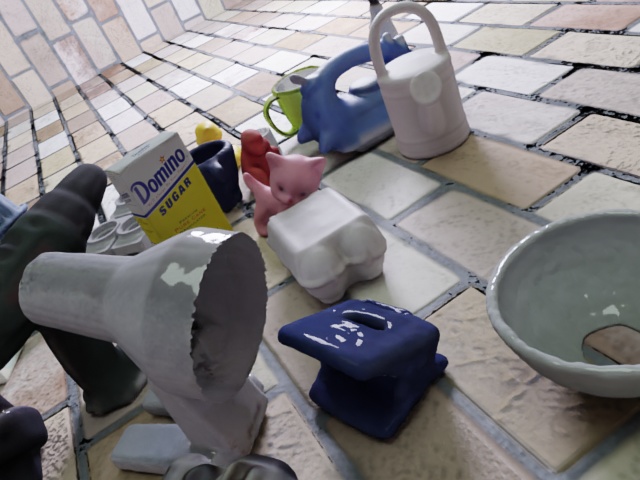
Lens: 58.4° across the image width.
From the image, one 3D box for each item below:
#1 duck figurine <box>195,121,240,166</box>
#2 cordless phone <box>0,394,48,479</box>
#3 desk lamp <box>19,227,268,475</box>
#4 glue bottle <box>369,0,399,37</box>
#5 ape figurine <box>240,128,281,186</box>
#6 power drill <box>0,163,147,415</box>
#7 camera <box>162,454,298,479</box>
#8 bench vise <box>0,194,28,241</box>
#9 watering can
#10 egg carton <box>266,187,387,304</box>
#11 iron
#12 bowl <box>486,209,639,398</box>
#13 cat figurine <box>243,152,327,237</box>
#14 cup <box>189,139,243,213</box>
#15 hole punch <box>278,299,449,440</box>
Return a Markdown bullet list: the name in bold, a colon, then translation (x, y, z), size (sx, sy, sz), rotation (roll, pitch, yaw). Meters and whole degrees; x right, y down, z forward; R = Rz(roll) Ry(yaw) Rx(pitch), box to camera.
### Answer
- **duck figurine**: translation (-0.184, -0.164, 0.995), size (0.077, 0.086, 0.104), rotation (-31, 32, -9)
- **cordless phone**: translation (-0.353, 0.175, 0.513), size (0.148, 0.185, 0.093), rotation (-36, 33, -17)
- **desk lamp**: translation (-0.120, 0.091, 0.450), size (0.202, 0.214, 0.118), rotation (-8, 36, 26)
- **glue bottle**: translation (0.111, -0.346, 0.979), size (0.037, 0.173, 0.078), rotation (-29, 32, -7)
- **ape figurine**: translation (-0.093, -0.125, 0.869), size (0.075, 0.092, 0.078), rotation (13, 48, 45)
- **power drill**: translation (-0.246, 0.063, 0.583), size (0.075, 0.209, 0.230), rotation (-6, 36, 28)
- **camera**: translation (-0.063, 0.208, 0.345), size (0.142, 0.101, 0.137), rotation (-3, 38, 32)
- **bench vise**: translation (-0.478, -0.040, 0.885), size (0.207, 0.220, 0.121), rotation (-24, 32, 2)
- **watering can**: translation (0.129, -0.210, 0.745), size (0.101, 0.194, 0.172), rotation (-31, 32, -9)
- **egg carton**: translation (0.006, 0.002, 0.633), size (0.107, 0.069, 0.150), rotation (-31, 32, -10)
- **iron**: translation (0.074, -0.239, 0.875), size (0.258, 0.142, 0.118), rotation (-34, 33, -14)
- **bowl**: translation (0.210, 0.054, 0.411), size (0.167, 0.075, 0.167), rotation (-18, 32, 12)
- **cat figurine**: translation (-0.044, -0.066, 0.722), size (0.127, 0.118, 0.067), rotation (3, 41, 37)
- **cup**: translation (-0.149, -0.085, 0.845), size (0.092, 0.095, 0.117), rotation (-33, 32, -13)
- **hole punch**: translation (0.034, 0.086, 0.468), size (0.108, 0.091, 0.101), rotation (14, 48, 45)
